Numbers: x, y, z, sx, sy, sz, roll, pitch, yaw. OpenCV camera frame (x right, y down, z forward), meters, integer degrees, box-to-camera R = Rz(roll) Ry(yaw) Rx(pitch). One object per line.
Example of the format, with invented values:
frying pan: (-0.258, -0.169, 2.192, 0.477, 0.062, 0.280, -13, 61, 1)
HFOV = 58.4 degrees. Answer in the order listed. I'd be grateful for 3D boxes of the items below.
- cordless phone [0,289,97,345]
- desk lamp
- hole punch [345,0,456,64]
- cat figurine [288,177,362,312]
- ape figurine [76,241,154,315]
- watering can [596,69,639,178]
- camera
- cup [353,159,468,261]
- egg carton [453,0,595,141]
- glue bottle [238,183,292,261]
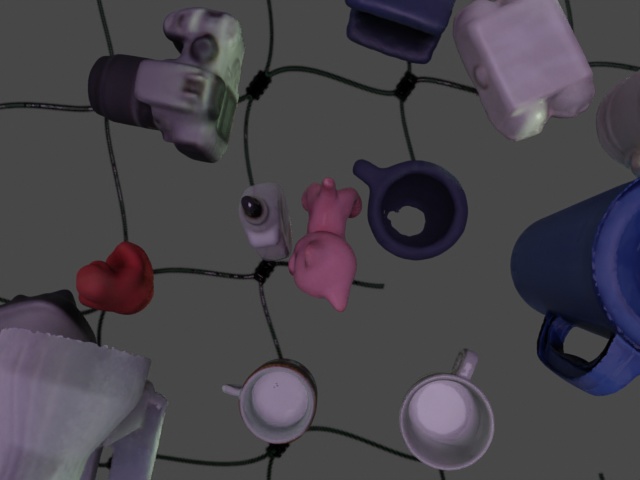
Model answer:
cordless phone: (-0.306, 0.104, 0.521, 0.147, 0.185, 0.094, -22, 86, 1)
desk lamp: (-0.210, 0.171, 0.500, 0.118, 0.213, 0.203, 10, 87, 3)
hole punch: (0.082, -0.248, 0.575, 0.108, 0.091, 0.101, 19, 88, 3)
cat figurine: (0.005, 0.002, 0.550, 0.067, 0.118, 0.128, 5, 87, 3)
ape figurine: (-0.208, 0.041, 0.568, 0.078, 0.092, 0.076, -29, 86, 0)
watering can: (0.338, -0.136, 0.509, 0.101, 0.194, 0.173, 9, 87, 3)
camera: (-0.155, -0.162, 0.573, 0.136, 0.101, 0.143, 11, 87, 3)
cup: (0.079, -0.033, 0.561, 0.117, 0.095, 0.092, 37, 89, 4)
egg carton: (0.202, -0.181, 0.578, 0.107, 0.069, 0.150, -25, 86, 0)
glue bottle: (-0.052, -0.021, 0.525, 0.037, 0.173, 0.078, -11, 86, 2)
